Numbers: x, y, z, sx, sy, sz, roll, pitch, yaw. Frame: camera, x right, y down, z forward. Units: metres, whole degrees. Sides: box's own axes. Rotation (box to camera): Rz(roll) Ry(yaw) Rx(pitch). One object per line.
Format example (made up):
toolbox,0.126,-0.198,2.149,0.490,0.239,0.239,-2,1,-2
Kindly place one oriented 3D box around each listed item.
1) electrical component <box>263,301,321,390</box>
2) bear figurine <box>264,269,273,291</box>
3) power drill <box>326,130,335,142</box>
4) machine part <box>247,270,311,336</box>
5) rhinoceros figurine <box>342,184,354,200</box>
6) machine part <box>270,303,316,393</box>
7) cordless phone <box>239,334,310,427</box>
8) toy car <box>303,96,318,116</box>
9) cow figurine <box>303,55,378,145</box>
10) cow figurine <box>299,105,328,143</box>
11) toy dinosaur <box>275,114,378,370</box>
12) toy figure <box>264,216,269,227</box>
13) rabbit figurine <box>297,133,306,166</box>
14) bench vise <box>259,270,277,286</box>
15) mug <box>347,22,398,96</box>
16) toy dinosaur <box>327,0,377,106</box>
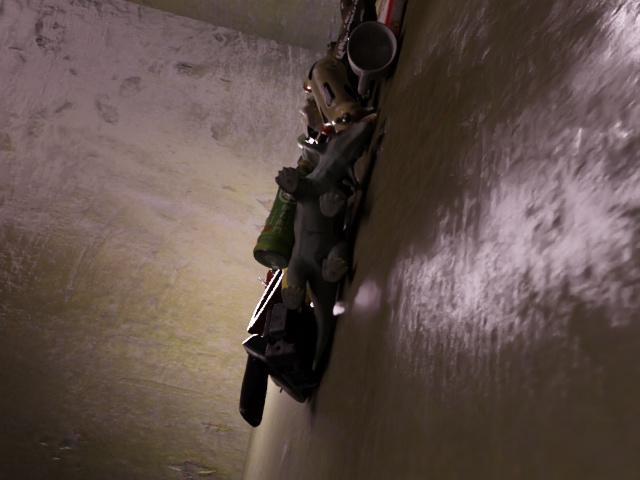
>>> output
electrical component,-0.044,0.168,0.902,0.115,0.058,0.134,-86,-25,-46
bear figurine,-0.138,0.214,1.744,0.120,0.132,0.196,105,-178,-65
power drill,0.002,-0.145,1.125,0.231,0.086,0.207,102,-165,-52
machine part,-0.070,0.122,1.195,0.201,0.087,0.201,-58,8,19
rhinoceros figurine,0.017,-0.030,1.036,0.112,0.073,0.190,-66,-7,-54
machine part,-0.049,0.211,1.059,0.079,0.079,0.243,-84,8,-55
cordless phone,-0.080,0.260,0.935,0.089,0.146,0.184,-26,28,20
toy car,0.005,-0.260,1.350,0.056,0.073,0.201,-136,34,-71
cow figurine,0.040,-0.250,0.991,0.127,0.085,0.195,118,133,-70
cow figurine,-0.002,-0.245,1.230,0.167,0.068,0.098,83,173,-83
toy dinosaur,0.005,-0.010,0.891,0.192,0.131,0.404,-34,-48,-71
toy figure,-0.086,-0.019,1.189,0.180,0.082,0.089,179,97,-87
rabbit figurine,-0.013,-0.190,1.486,0.170,0.121,0.159,136,128,-57
bench vise,-0.098,0.110,1.489,0.223,0.129,0.240,-51,0,32
mug,0.088,-0.299,0.913,0.107,0.081,0.109,-27,-55,-83
toy dinosaur,0.064,-0.363,1.154,0.470,0.105,0.199,93,180,-48
